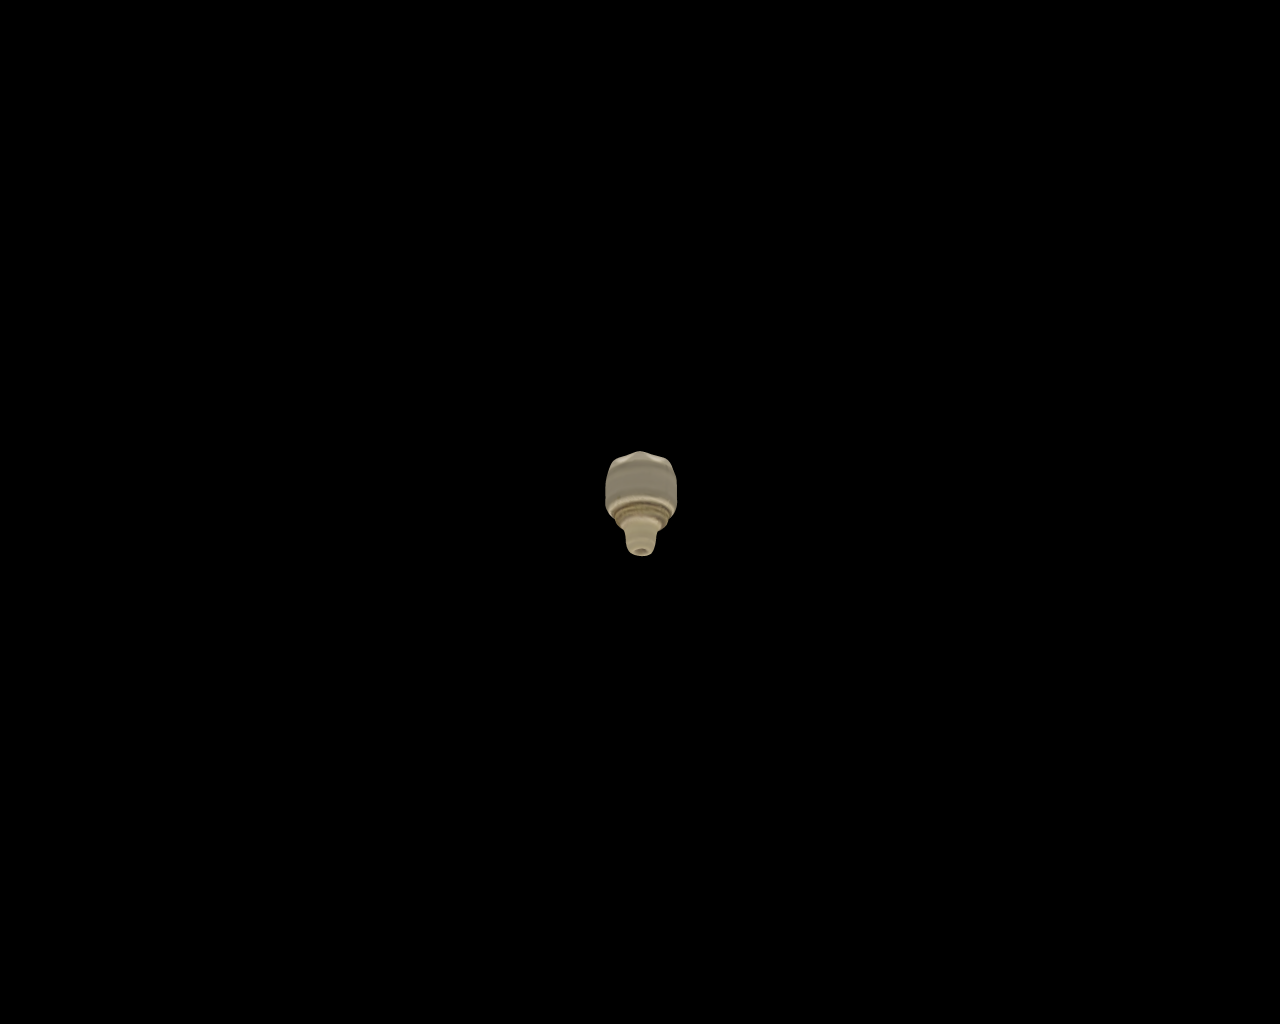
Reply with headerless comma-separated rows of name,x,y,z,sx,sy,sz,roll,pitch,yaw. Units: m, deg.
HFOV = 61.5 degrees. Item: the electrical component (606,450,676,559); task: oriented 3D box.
electrical component,0.001,-0.003,0.650,0.043,0.062,0.043,0,-28,0
